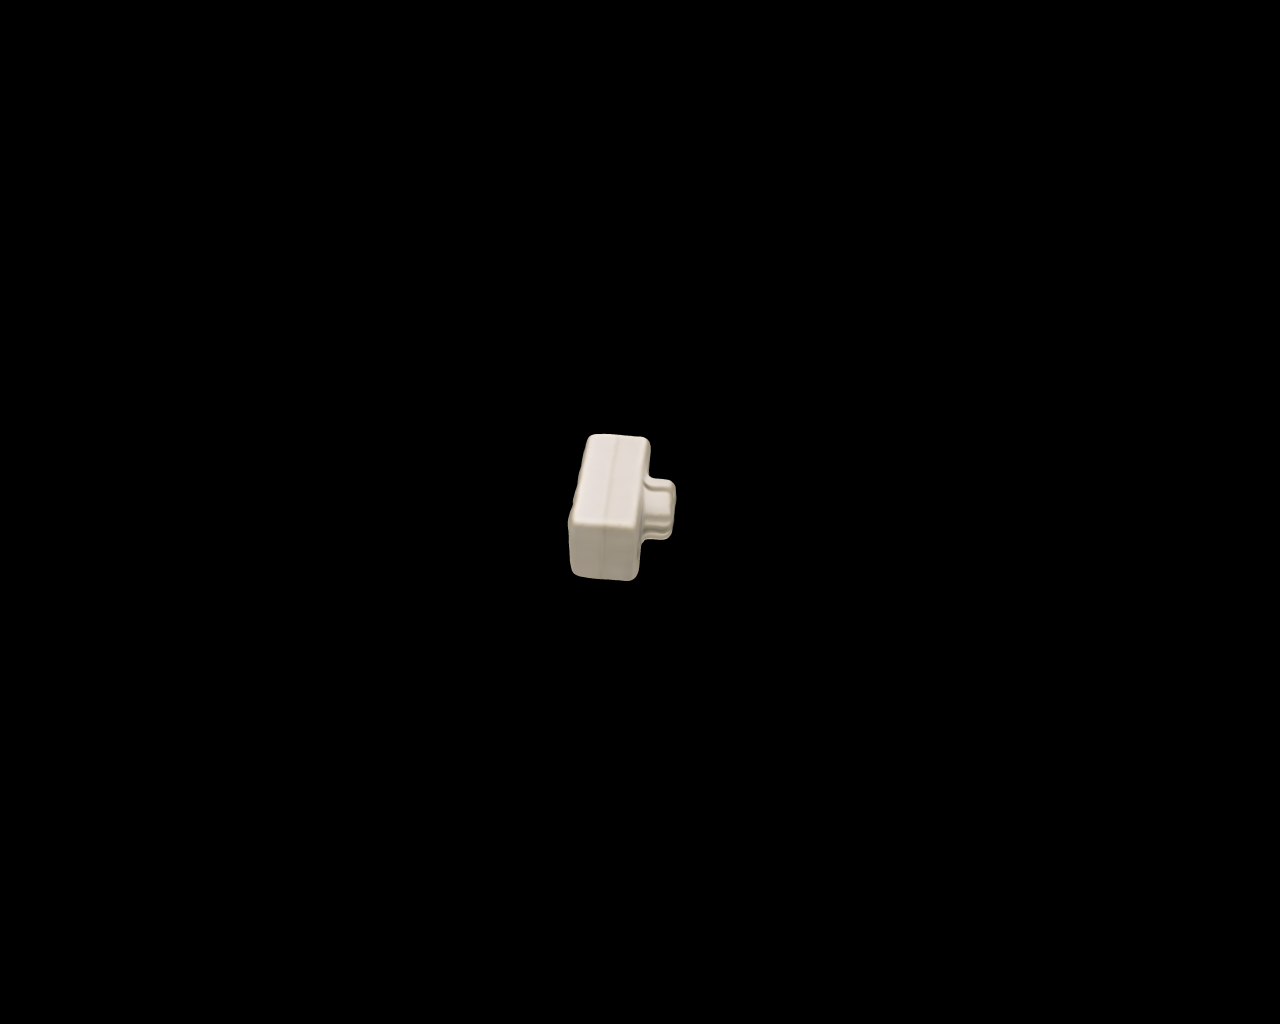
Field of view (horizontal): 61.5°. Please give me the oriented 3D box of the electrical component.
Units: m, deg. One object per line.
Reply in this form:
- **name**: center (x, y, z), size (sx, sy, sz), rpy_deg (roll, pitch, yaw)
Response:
- **electrical component**: center (0.001, -0.003, 0.650), size (0.076, 0.047, 0.083), rpy_deg (4, 44, 4)
